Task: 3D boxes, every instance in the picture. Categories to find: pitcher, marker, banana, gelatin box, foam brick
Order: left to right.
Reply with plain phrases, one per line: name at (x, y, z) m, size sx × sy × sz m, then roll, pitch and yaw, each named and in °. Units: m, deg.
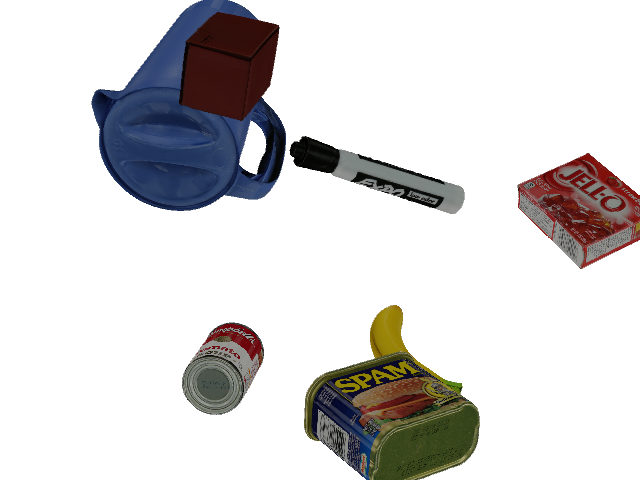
pitcher at (-0.115, -0.142, 1.072) m, size 0.145 × 0.149 × 0.242 m, roll -9°, pitch 33°, yaw 16°
foam brick at (-0.069, -0.134, 0.809) m, size 0.053 × 0.051 × 0.078 m, roll 15°, pitch 31°, yaw 8°
marker at (0.036, -0.040, 0.659) m, size 0.121 × 0.020 × 0.020 m, roll 16°, pitch -7°, yaw -26°
banana at (0.093, 0.128, 1.232) m, size 0.069 × 0.037 × 0.198 m, roll 7°, pitch 23°, yaw -22°
gelatin box at (0.214, -0.026, 0.865) m, size 0.073 × 0.030 × 0.089 m, roll -24°, pitch 47°, yaw -16°

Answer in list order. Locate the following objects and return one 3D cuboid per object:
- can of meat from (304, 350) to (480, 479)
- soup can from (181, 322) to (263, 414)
can of meat at (0.053, 0.131, 0.777) m, size 0.101 × 0.057 × 0.084 m, roll -12°, pitch 26°, yaw -32°
soup can at (-0.104, 0.137, 1.148) m, size 0.068 × 0.068 × 0.102 m, roll 0°, pitch 15°, yaw 9°
